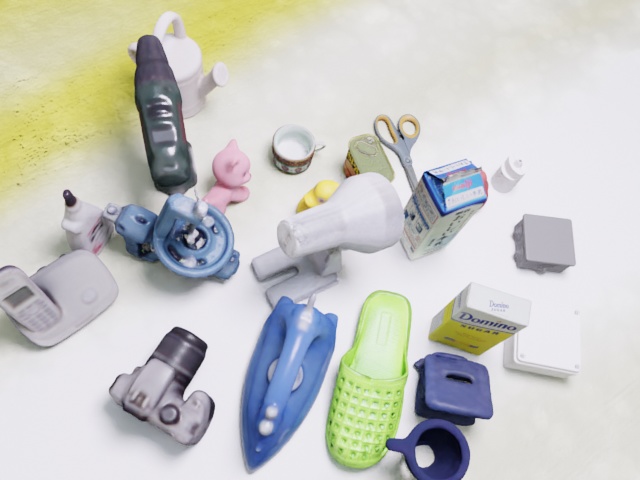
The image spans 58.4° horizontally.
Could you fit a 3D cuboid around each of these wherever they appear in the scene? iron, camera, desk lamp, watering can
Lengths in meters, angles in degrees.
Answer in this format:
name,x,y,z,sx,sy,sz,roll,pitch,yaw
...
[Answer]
name,x,y,z,sx,sy,sz,roll,pitch,yaw
iron,-0.051,0.200,0.816,0.118,0.141,0.258,19,67,1
camera,-0.207,0.201,0.818,0.143,0.101,0.137,28,67,5
desk lamp,0.008,0.003,0.866,0.203,0.213,0.118,-25,73,-16
watering can,-0.241,-0.300,0.969,0.173,0.194,0.101,0,68,-7

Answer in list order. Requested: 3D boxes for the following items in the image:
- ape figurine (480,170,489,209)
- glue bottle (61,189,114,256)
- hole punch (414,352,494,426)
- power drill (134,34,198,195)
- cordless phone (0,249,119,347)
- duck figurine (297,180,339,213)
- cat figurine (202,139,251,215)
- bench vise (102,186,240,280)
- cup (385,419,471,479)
name,x,y,z,sx,sy,sz,roll,pitch,yaw
ape figurine,0.267,-0.096,1.005,0.078,0.092,0.076,-23,72,-15
glue bottle,-0.355,-0.030,0.855,0.037,0.173,0.078,20,67,2
hole punch,0.201,0.222,0.867,0.108,0.091,0.101,11,67,-2
power drill,-0.246,-0.172,0.908,0.076,0.208,0.229,-11,69,-11
cordless phone,-0.377,0.065,0.807,0.148,0.185,0.094,-41,77,-20
duck figurine,0.014,-0.072,0.967,0.105,0.086,0.077,-20,71,-14
cat figurine,-0.156,-0.096,0.938,0.067,0.118,0.128,29,67,6
bench vise,-0.223,-0.010,0.838,0.207,0.220,0.121,2,67,-6
cup,0.145,0.306,0.823,0.118,0.095,0.092,11,67,-2
